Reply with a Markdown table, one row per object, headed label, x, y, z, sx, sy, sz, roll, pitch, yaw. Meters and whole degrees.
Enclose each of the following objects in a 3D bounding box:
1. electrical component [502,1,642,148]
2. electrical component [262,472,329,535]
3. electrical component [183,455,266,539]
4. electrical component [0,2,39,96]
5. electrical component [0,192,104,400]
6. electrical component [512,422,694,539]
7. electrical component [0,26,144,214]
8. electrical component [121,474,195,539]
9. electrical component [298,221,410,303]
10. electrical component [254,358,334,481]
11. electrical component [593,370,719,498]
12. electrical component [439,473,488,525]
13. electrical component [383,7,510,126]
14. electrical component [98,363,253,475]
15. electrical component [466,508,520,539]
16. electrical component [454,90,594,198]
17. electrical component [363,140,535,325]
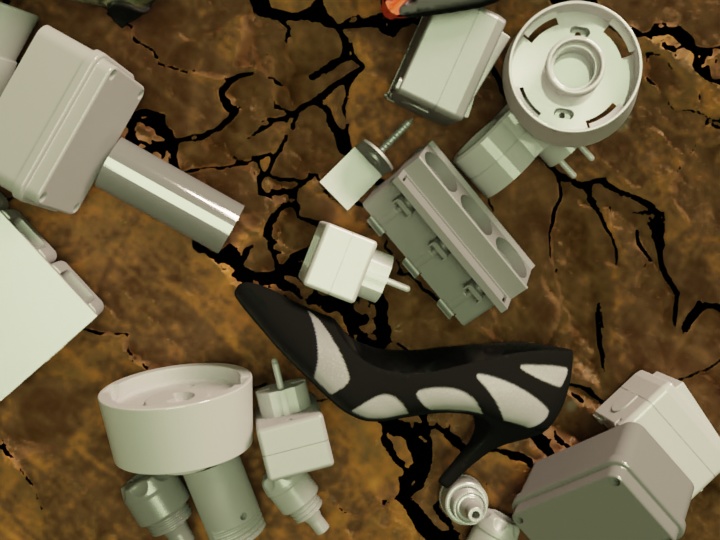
| label | x | y | z | sx | sy | sz | roll | pitch | yaw |
| --- | --- | --- | --- | --- | --- | --- | --- | --- | --- |
| electrical component | 0.150 | -0.138 | 0.754 | 0.099 | 0.064 | 0.099 | 0 | 90 | 6 |
| electrical component | -0.045 | 0.173 | 0.810 | 0.035 | 0.035 | 0.061 | -36 | 100 | -3 |
| electrical component | -0.099 | 0.173 | 0.797 | 0.043 | 0.043 | 0.081 | -20 | 107 | -5 |
| electrical component | -0.258 | -0.155 | 0.758 | 0.044 | 0.044 | 0.065 | 19 | 96 | -8 |
| electrical component | -0.265 | 0.003 | 0.757 | 0.089 | 0.062 | 0.150 | -42 | 98 | -2 |
| electrical component | 0.178 | 0.172 | 0.794 | 0.078 | 0.057 | 0.113 | 48 | 132 | -8 |
| electrical component | -0.208 | -0.101 | 0.744 | 0.057 | 0.078 | 0.113 | 30 | 90 | 8 |
| electrical component | -0.145 | 0.176 | 0.793 | 0.043 | 0.043 | 0.062 | -30 | 99 | -4 |
| electrical component | 0.000 | 0.000 | 0.787 | 0.077 | 0.066 | 0.047 | 21 | 91 | -8 |
| electrical component | -0.053 | 0.102 | 0.779 | 0.047 | 0.083 | 0.075 | -14 | 96 | -6 |
| electrical component | 0.239 | 0.129 | 0.827 | 0.061 | 0.062 | 0.096 | -43 | 98 | -2 |
| electrical component | 0.080 | 0.176 | 0.811 | 0.035 | 0.061 | 0.035 | 0 | 94 | -7 |
| electrical component | 0.067 | -0.158 | 0.785 | 0.061 | 0.062 | 0.096 | 24 | 91 | -8 |
| electrical component | -0.127 | 0.110 | 0.761 | 0.108 | 0.108 | 0.060 | -7 | 101 | -6 |
| electrical component | 0.096 | 0.217 | 0.830 | 0.035 | 0.035 | 0.061 | 26 | 93 | -8 |
| electrical component | 0.144 | -0.102 | 0.803 | 0.138 | 0.052 | 0.073 | -44 | 97 | -2 |
| electrical component | 0.064 | -0.025 | 0.790 | 0.063 | 0.078 | 0.121 | -37 | 98 | 26 |
